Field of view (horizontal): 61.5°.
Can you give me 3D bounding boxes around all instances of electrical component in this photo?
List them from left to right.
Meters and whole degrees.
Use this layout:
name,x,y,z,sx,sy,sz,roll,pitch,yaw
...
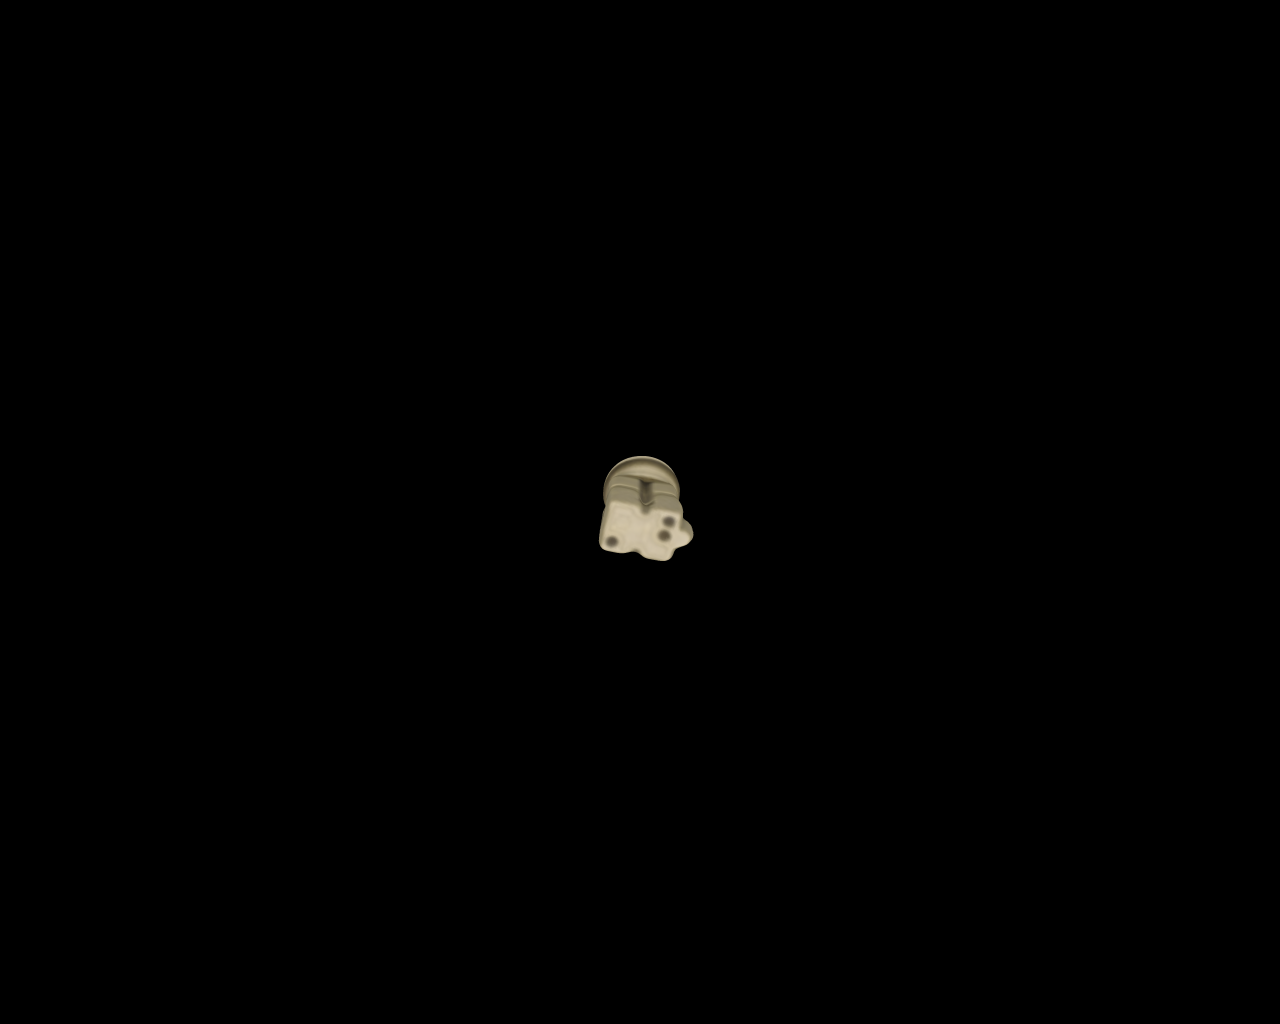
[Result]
name,x,y,z,sx,sy,sz,roll,pitch,yaw
electrical component,0.001,-0.003,0.650,0.066,0.048,0.055,11,30,-7
